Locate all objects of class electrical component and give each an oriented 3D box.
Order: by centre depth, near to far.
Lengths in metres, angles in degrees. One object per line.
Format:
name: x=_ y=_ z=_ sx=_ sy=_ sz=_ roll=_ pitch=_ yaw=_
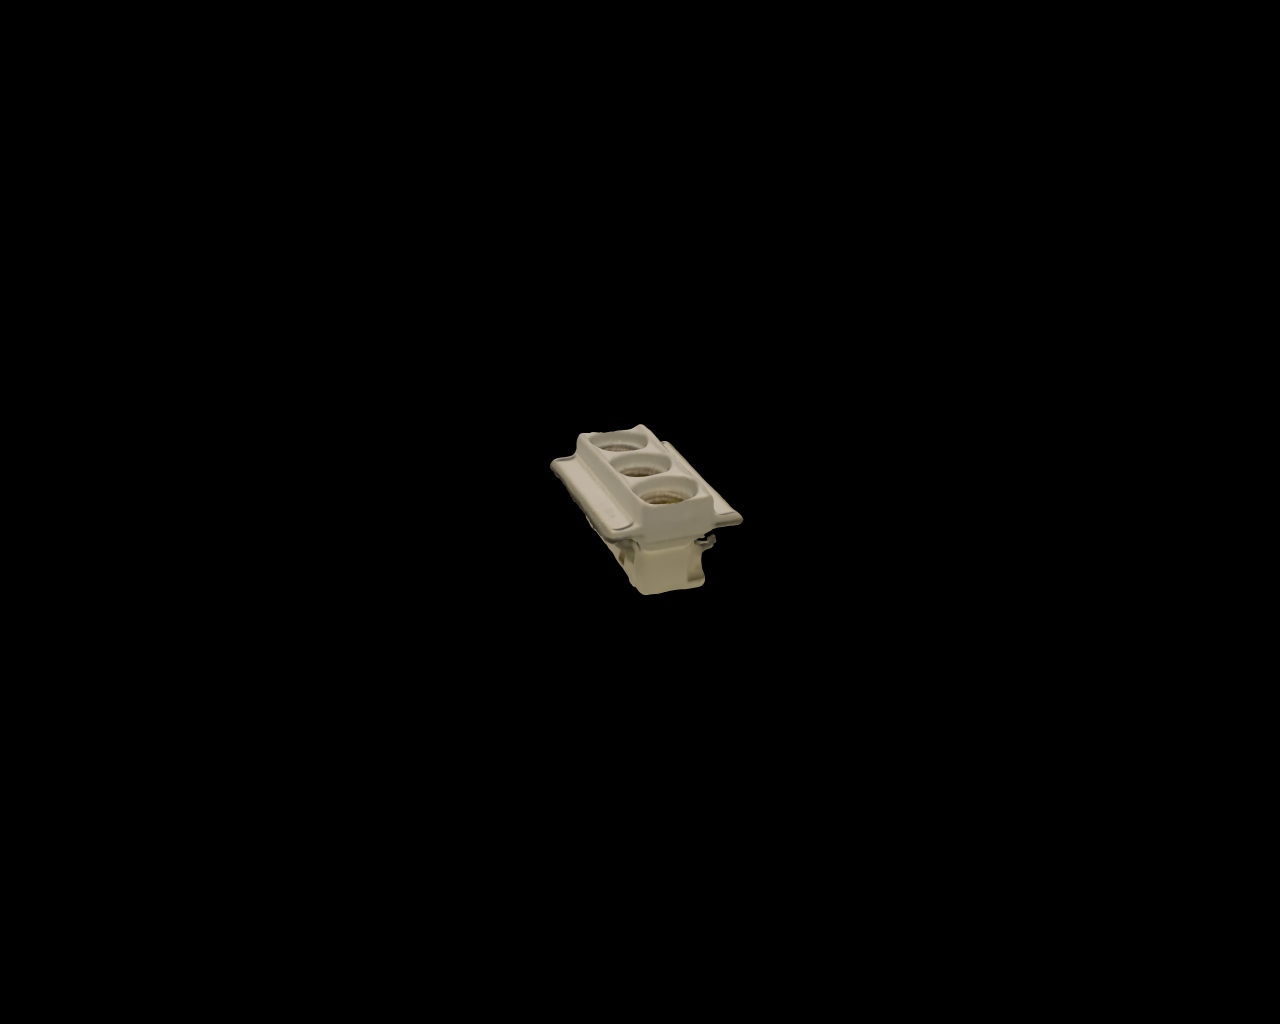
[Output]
electrical component: x=0.001 y=-0.003 z=0.650 sx=0.079 sy=0.063 sz=0.121 roll=-8 pitch=26 yaw=-18
